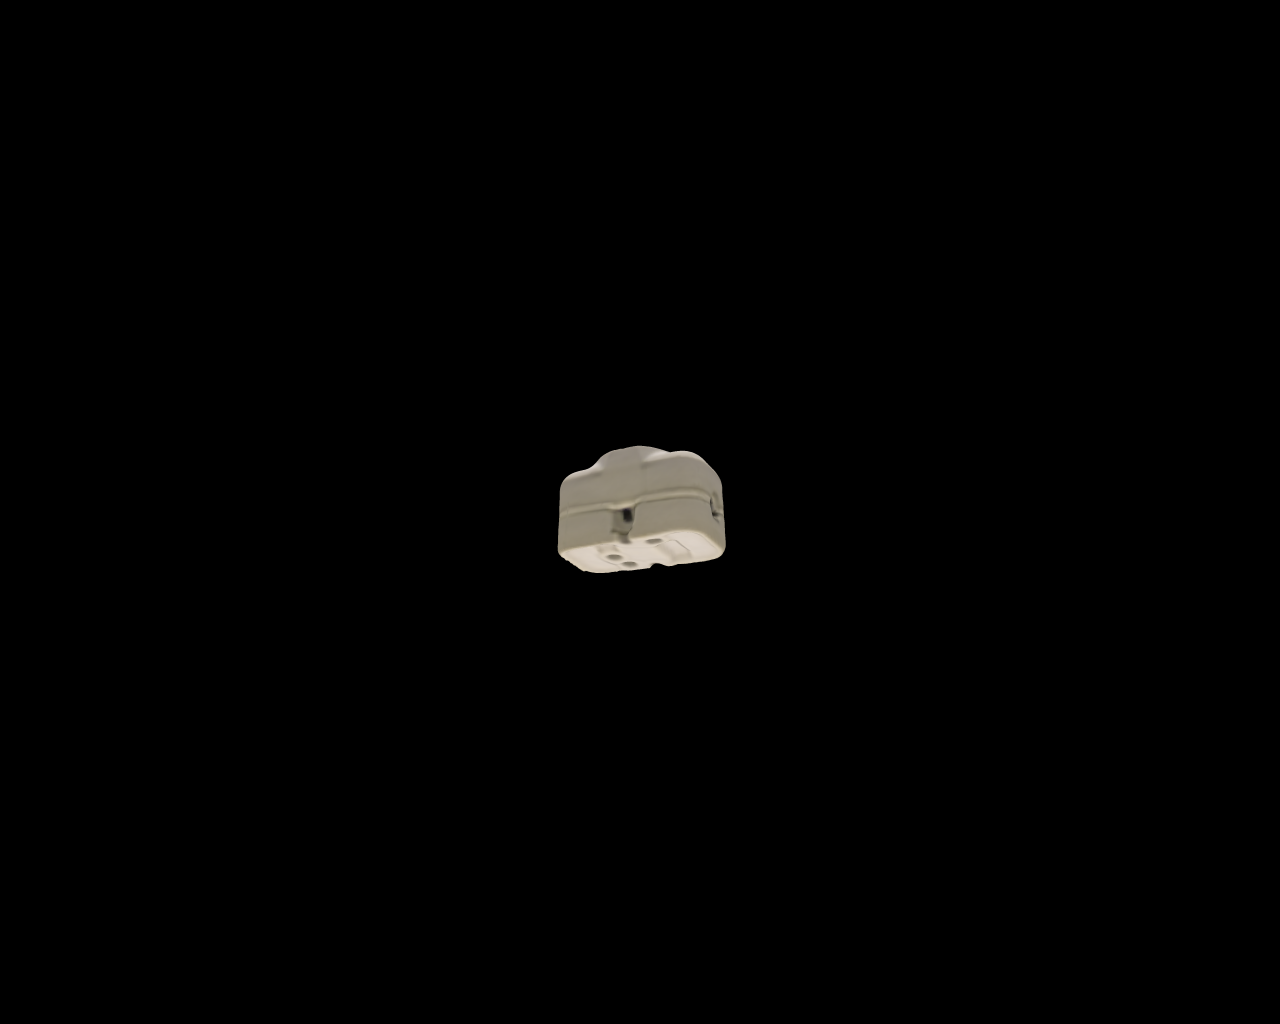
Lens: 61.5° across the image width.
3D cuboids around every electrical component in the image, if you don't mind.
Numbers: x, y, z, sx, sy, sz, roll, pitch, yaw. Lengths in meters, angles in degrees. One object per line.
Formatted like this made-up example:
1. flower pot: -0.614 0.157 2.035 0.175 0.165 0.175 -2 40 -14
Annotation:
1. electrical component: 0.001 -0.003 0.650 0.095 0.059 0.053 -9 -24 22
